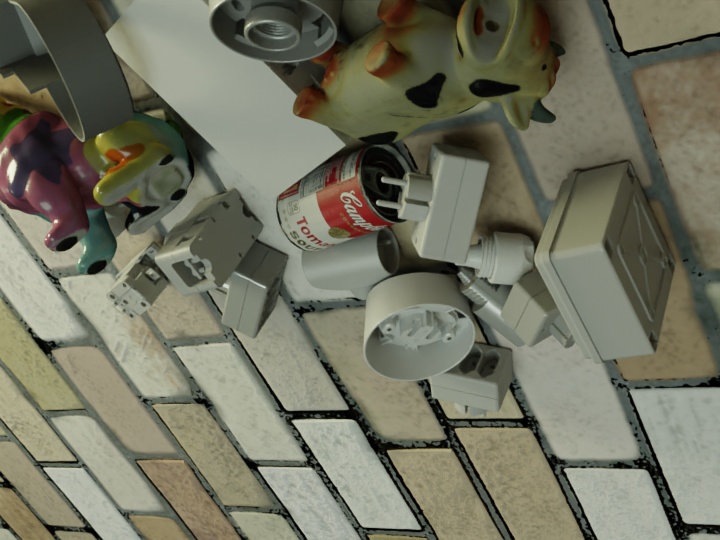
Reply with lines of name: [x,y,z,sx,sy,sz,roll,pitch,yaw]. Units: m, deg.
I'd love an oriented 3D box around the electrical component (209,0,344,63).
electrical component: [-0.059,-0.191,0.760,0.099,0.064,0.099,3,160,1]

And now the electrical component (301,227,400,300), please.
electrical component: [0.000,0.000,0.963,0.077,0.043,0.079,-11,137,28]

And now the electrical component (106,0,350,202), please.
electrical component: [-0.096,-0.158,0.854,0.186,0.060,0.105,44,137,-15]

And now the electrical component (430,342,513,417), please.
electrical component: [0.105,0.110,1.007,0.066,0.047,0.076,10,134,21]

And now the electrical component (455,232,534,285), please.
electrical component: [0.109,-0.010,0.883,0.062,0.043,0.043,5,136,-3]

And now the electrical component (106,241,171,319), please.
electrical component: [-0.219,0.012,1.087,0.042,0.063,0.081,42,137,-14]

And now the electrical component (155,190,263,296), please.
electrical component: [-0.141,-0.024,0.987,0.056,0.089,0.050,-14,122,38]

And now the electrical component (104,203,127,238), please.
electrical component: [-0.252,-0.067,1.043,0.079,0.044,0.077,-9,125,35]

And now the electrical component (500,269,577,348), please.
electrical component: [0.166,0.037,0.866,0.076,0.066,0.047,49,148,25]

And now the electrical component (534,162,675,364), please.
electrical component: [0.186,-0.006,0.804,0.056,0.108,0.108,-12,123,34]

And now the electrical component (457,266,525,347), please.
electrical component: [0.117,0.025,0.921,0.081,0.043,0.043,38,138,-9]

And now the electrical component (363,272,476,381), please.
electrical component: [0.051,0.048,0.947,0.099,0.064,0.099,-3,149,-2]

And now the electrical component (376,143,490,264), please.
electrical component: [0.051,-0.055,0.838,0.076,0.047,0.083,9,107,-9]

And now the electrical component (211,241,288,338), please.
electrical component: [-0.119,0.011,1.040,0.076,0.047,0.083,26,138,6]
